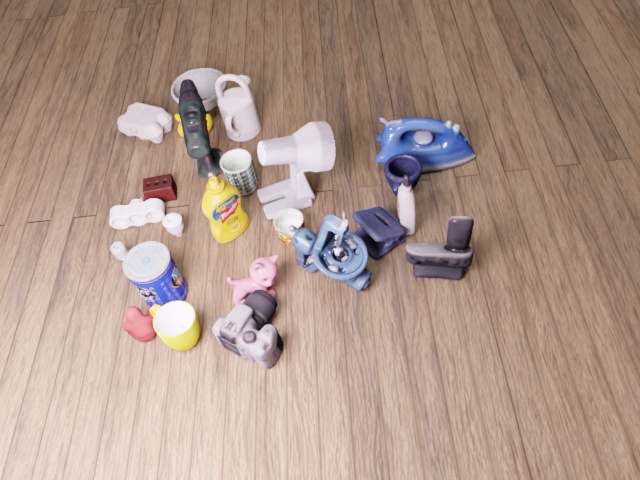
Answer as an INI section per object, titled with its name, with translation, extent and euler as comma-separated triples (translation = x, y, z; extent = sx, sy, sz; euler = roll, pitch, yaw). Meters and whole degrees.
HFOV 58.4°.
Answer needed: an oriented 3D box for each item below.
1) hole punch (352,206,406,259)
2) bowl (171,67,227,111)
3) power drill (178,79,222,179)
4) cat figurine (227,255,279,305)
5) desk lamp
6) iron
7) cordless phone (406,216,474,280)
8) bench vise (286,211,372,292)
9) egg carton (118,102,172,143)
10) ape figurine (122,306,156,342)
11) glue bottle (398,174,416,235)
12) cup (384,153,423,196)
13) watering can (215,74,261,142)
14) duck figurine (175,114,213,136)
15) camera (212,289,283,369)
[hole punch]
translation = 0.135, -0.031, 1.328
extent = 0.101, 0.091, 0.108
euler = -33, 56, -16
[bowl]
translation = -0.350, -0.431, 1.696
extent = 0.167, 0.075, 0.167
euler = -3, 53, 5
[power drill]
translation = -0.313, -0.273, 1.490
extent = 0.075, 0.209, 0.229
euler = -14, 53, -3
[cat figurine]
translation = -0.143, 0.082, 1.263
extent = 0.128, 0.118, 0.067
euler = -15, 53, -4
[desk lamp]
translation = -0.061, -0.174, 1.382
extent = 0.203, 0.214, 0.117
euler = -21, 54, -8
[iron]
translation = 0.268, -0.258, 1.446
extent = 0.258, 0.142, 0.118
euler = 0, 54, 7
[cordless phone]
translation = 0.259, 0.000, 1.230
extent = 0.147, 0.185, 0.094
euler = -1, 54, 7
[bench vise]
translation = 0.008, 0.014, 1.230
extent = 0.207, 0.220, 0.121
euler = 10, 56, 15
[egg carton]
translation = -0.504, -0.337, 1.649
extent = 0.150, 0.069, 0.107
euler = 15, 57, 18
[ape figurine]
translation = -0.393, 0.175, 1.243
extent = 0.078, 0.092, 0.076
euler = -16, 53, -4
[glue bottle]
translation = 0.197, -0.089, 1.311
extent = 0.037, 0.173, 0.078
euler = -8, 53, 1
[cup]
translation = 0.200, -0.139, 1.396
extent = 0.091, 0.095, 0.118
euler = 11, 56, 15
[watering can]
translation = -0.228, -0.378, 1.566
extent = 0.101, 0.194, 0.172
euler = -12, 53, -1
[duck figurine]
translation = -0.361, -0.346, 1.627
extent = 0.104, 0.086, 0.077
euler = -14, 53, -3
[camera]
translation = -0.137, 0.174, 1.205
extent = 0.142, 0.101, 0.137
euler = 22, 59, 22
